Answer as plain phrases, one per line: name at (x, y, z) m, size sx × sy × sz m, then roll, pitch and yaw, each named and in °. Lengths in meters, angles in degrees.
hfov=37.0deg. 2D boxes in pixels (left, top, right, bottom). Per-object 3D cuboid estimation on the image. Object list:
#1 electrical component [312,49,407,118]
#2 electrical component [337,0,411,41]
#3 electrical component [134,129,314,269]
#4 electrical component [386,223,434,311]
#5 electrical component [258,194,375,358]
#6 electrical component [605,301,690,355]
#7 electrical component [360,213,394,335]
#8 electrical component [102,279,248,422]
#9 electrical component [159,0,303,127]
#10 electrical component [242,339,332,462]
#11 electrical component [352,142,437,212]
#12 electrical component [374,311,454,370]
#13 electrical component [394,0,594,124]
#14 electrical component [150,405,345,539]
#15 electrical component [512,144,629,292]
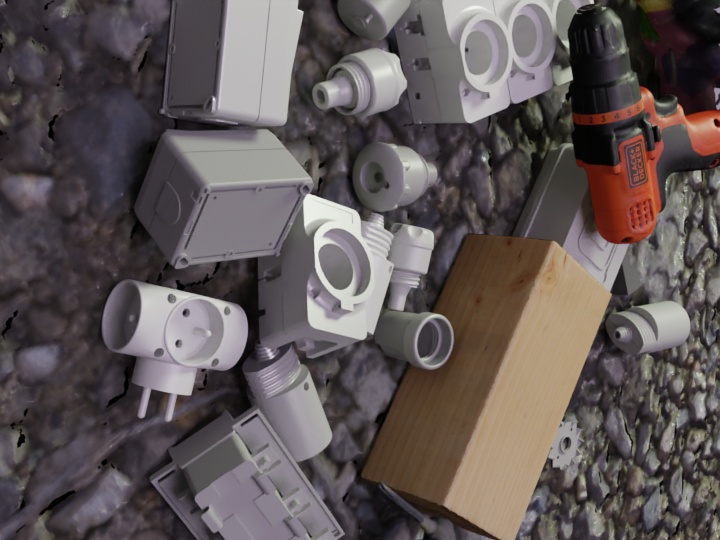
electrical component at (-0.003, -0.123, 0.722) m, size 0.062 × 0.043 × 0.043 m, roll -23°, pitch 110°, yaw -36°
electrical component at (0.017, -0.192, 0.733) m, size 0.078 × 0.040 × 0.040 m, roll -55°, pitch 126°, yaw -22°
electrical component at (-0.079, -0.047, 0.646) m, size 0.096 × 0.061 × 0.061 m, roll -8°, pitch 138°, yaw -43°
electrical component at (0.032, -0.001, 0.774) m, size 0.035 × 0.035 × 0.061 m, roll 11°, pitch 91°, yaw -41°
electrical component at (-0.028, 0.004, 0.687) m, size 0.050 × 0.056 × 0.089 m, roll 17°, pitch 60°, yaw -41°
electrical component at (0.256, 0.054, 0.970) m, size 0.081 × 0.043 × 0.043 m, roll -7°, pitch 100°, yaw -40°
electrical component at (0.000, 0.000, 0.741) m, size 0.043 × 0.043 × 0.081 m, roll 24°, pitch 79°, yaw -40°
electrical component at (-0.115, 0.052, 0.647) m, size 0.077 × 0.044 × 0.079 m, roll 16°, pitch 86°, yaw -41°
electrical component at (-0.075, -0.135, 0.646) m, size 0.061 × 0.062 × 0.096 m, roll 4°, pitch 93°, yaw -41°
electrical component at (-0.051, 0.081, 0.706) m, size 0.043 × 0.043 × 0.081 m, roll -34°, pitch 116°, yaw -33°
electrical component at (0.029, -0.066, 0.758) m, size 0.062 × 0.048 × 0.048 m, roll -9°, pitch 101°, yaw -47°
electrical component at (0.038, 0.049, 0.778) m, size 0.040 × 0.046 × 0.040 m, roll -6°, pitch 99°, yaw -40°
electrical component at (0.104, -0.172, 0.797) m, size 0.150 × 0.062 × 0.089 m, roll -27°, pitch 112°, yaw -36°
electrical component at (-0.065, 0.157, 0.683) m, size 0.079 × 0.063 × 0.121 m, roll -34°, pitch 119°, yaw -7°
electrical component at (0.178, -0.039, 0.881) m, size 0.078 × 0.057 × 0.113 m, roll 37°, pitch 72°, yaw -38°
